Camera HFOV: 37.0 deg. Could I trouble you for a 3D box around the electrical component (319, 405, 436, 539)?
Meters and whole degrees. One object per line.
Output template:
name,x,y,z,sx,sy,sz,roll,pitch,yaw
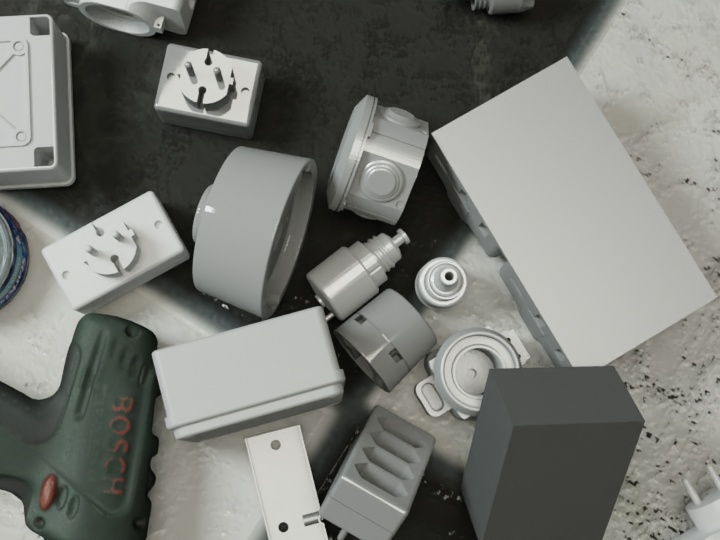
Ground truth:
electrical component,0.005,0.145,0.698,0.047,0.083,0.075,30,120,2

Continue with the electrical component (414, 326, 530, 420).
electrical component,0.076,0.068,0.715,0.078,0.057,0.058,-30,85,-6

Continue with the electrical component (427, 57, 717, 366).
electrical component,0.138,-0.032,0.729,0.105,0.060,0.186,-30,85,-6

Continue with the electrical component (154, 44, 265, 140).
electrical component,-0.102,-0.125,0.723,0.066,0.076,0.047,11,83,-1

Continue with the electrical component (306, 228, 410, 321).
electrical component,0.000,0.000,0.729,0.078,0.040,0.040,-38,85,-7

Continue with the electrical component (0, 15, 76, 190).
electrical component,-0.253,-0.111,0.726,0.109,0.056,0.108,-4,83,-3

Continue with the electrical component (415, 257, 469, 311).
electrical component,0.056,0.008,0.720,0.035,0.061,0.035,0,82,-2

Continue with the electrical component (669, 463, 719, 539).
electrical component,0.241,0.165,0.711,0.138,0.052,0.073,-29,84,-6

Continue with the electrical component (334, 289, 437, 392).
electrical component,0.018,0.046,0.717,0.047,0.055,0.055,-42,86,-10

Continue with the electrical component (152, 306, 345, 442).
electrical component,-0.067,0.068,0.684,0.109,0.108,0.056,-15,81,-4

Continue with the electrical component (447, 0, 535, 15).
electrical component,0.091,-0.201,0.758,0.062,0.043,0.043,-5,83,-1

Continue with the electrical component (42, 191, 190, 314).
electrical component,-0.163,-0.013,0.707,0.083,0.075,0.047,-29,85,-6

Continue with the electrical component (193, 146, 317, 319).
electrical component,-0.074,-0.028,0.699,0.060,0.108,0.108,17,82,6

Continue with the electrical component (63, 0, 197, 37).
electrical component,-0.160,-0.199,0.744,0.089,0.050,0.055,14,82,0

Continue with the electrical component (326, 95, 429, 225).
electrical component,0.011,-0.072,0.720,0.051,0.080,0.080,19,82,-5
